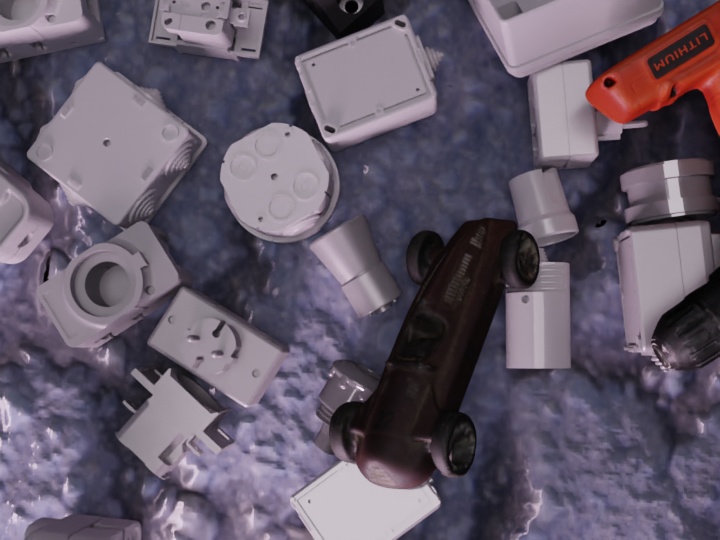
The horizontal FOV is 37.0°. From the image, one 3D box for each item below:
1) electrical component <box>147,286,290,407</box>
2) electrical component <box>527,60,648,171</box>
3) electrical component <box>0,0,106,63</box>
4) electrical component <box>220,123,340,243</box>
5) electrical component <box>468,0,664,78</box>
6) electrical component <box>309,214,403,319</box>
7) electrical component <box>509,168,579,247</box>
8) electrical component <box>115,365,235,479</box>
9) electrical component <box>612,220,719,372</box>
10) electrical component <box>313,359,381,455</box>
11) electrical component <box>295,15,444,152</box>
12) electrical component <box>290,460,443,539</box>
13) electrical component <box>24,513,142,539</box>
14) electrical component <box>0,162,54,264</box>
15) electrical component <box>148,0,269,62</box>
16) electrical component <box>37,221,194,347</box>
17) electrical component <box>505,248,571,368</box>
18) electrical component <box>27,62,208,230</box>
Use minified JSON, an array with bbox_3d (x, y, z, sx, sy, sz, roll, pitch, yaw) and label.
[{"bbox_3d":[-0.098,0.051,0.725,0.083,0.076,0.047,32,89,6],"label":"electrical component"},{"bbox_3d":[0.156,-0.106,0.731,0.077,0.047,0.065,-4,85,4],"label":"electrical component"},{"bbox_3d":[-0.244,-0.234,0.764,0.089,0.062,0.150,-11,85,4],"label":"electrical component"},{"bbox_3d":[-0.055,-0.060,0.742,0.080,0.051,0.080,0,86,4],"label":"electrical component"},{"bbox_3d":[0.128,-0.197,0.713,0.109,0.056,0.108,-22,53,3],"label":"electrical component"},{"bbox_3d":[0.000,0.000,0.739,0.044,0.044,0.065,-31,89,2],"label":"electrical component"},{"bbox_3d":[0.124,-0.042,0.733,0.040,0.040,0.046,-14,79,3],"label":"electrical component"},{"bbox_3d":[-0.130,0.105,0.741,0.081,0.042,0.063,42,93,7],"label":"electrical component"},{"bbox_3d":[0.207,0.018,0.711,0.061,0.062,0.096,-6,85,4],"label":"electrical component"},{"bbox_3d":[-0.009,0.095,0.731,0.048,0.048,0.062,30,96,6],"label":"electrical component"},{"bbox_3d":[0.012,-0.128,0.737,0.096,0.061,0.061,-21,85,3],"label":"electrical component"},{"bbox_3d":[0.011,0.149,0.716,0.096,0.061,0.061,-36,77,-2],"label":"electrical component"},{"bbox_3d":[-0.188,0.195,0.711,0.059,0.095,0.053,5,86,5],"label":"electrical component"},{"bbox_3d":[-0.266,-0.050,0.754,0.095,0.059,0.053,40,90,6],"label":"electrical component"},{"bbox_3d":[-0.108,-0.176,0.749,0.081,0.064,0.042,8,86,6],"label":"electrical component"},{"bbox_3d":[-0.169,0.011,0.743,0.089,0.056,0.050,-33,84,1],"label":"electrical component"},{"bbox_3d":[0.120,0.026,0.726,0.043,0.043,0.081,0,85,4],"label":"electrical component"},{"bbox_3d":[-0.171,-0.085,0.754,0.100,0.048,0.099,37,89,6],"label":"electrical component"}]
